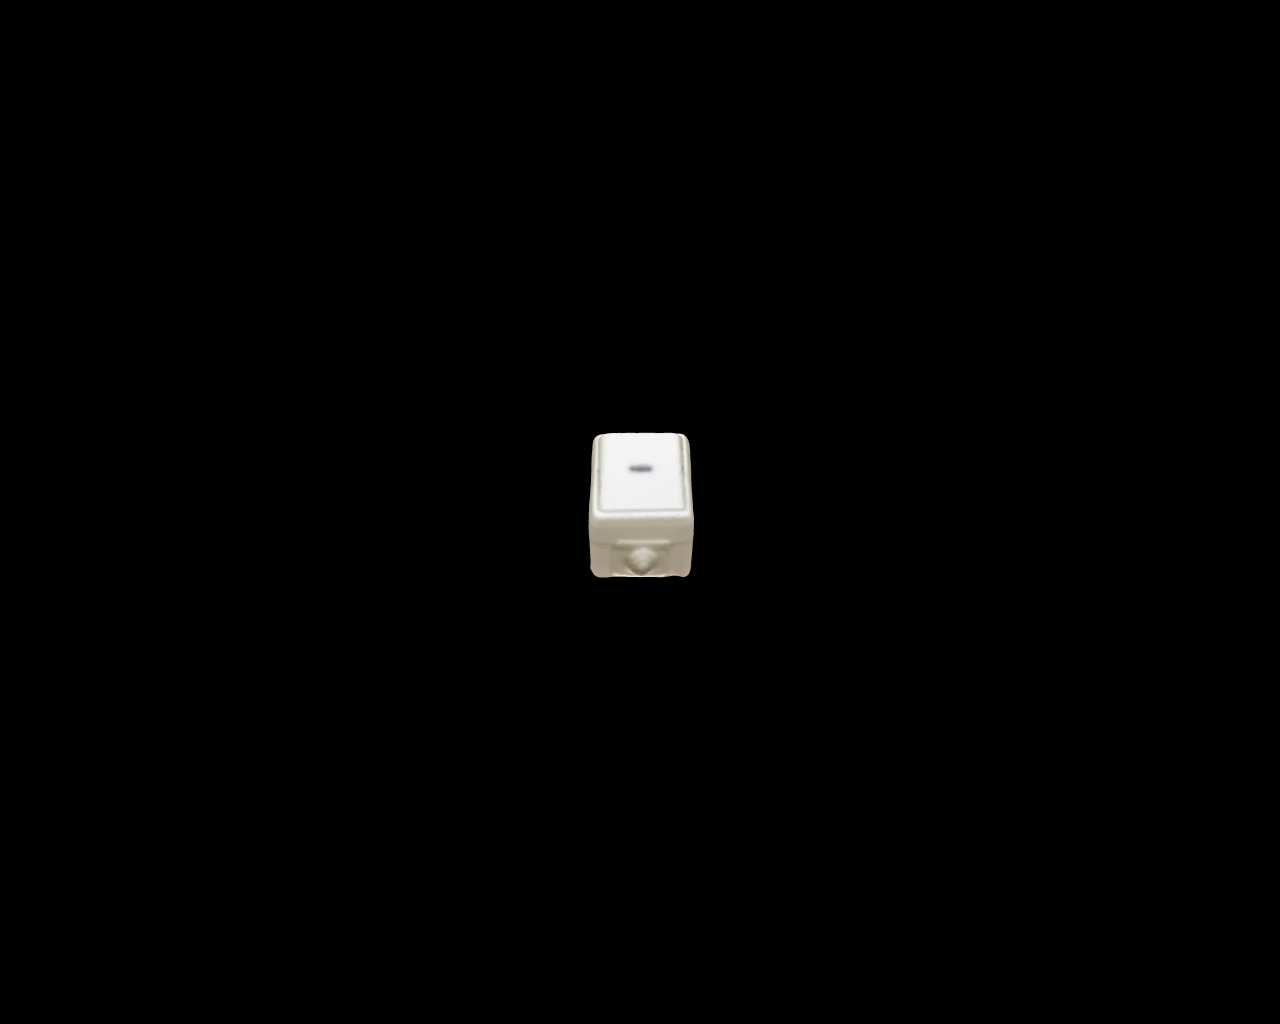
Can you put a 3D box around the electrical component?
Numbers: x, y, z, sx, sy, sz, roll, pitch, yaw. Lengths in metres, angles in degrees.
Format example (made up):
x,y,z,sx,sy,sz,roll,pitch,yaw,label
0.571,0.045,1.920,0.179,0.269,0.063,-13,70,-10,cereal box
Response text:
x,y,z,sx,sy,sz,roll,pitch,yaw,label
0.001,-0.003,0.650,0.062,0.061,0.096,0,44,0,electrical component
